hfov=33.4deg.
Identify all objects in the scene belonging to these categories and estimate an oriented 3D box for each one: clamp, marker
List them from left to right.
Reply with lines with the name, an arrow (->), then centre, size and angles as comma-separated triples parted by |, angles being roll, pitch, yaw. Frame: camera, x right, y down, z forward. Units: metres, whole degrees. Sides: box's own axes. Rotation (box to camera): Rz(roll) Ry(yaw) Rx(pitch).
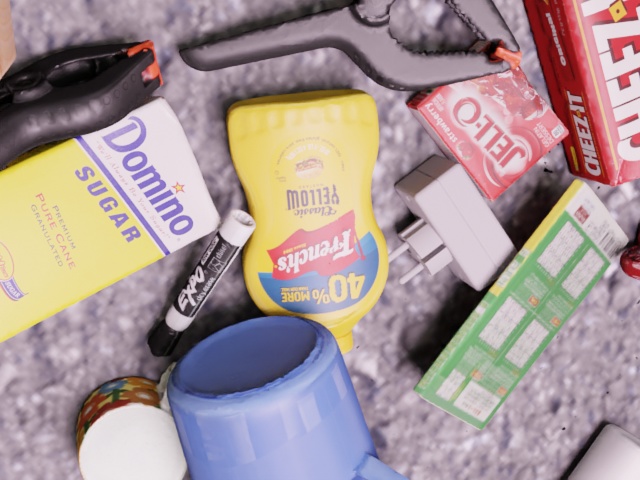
clamp -> -0.170, -0.071, 0.620 | 0.171, 0.120, 0.039 | -21, 135, -11
marker -> -0.079, 0.031, 0.690 | 0.020, 0.020, 0.121 | 26, 117, -18
clamp -> 0.024, -0.145, 0.674 | 0.210, 0.036, 0.165 | 28, 101, -9

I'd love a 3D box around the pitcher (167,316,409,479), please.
pitcher -> -0.003, 0.175, 0.679 | 0.149, 0.145, 0.243 | -19, 113, -9

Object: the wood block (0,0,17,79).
wood block -> -0.209, -0.128, 0.545 | 0.090, 0.206, 0.091 | -5, 104, -12

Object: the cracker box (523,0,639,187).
cracker box -> 0.259, -0.150, 0.724 | 0.213, 0.072, 0.164 | -22, 106, -7

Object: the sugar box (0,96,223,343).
sugar box -> -0.155, -0.012, 0.647 | 0.176, 0.048, 0.093 | -29, 108, -20

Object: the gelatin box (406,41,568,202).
gelatin box -> 0.115, -0.082, 0.726 | 0.073, 0.030, 0.089 | -41, 108, -2

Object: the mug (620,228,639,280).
mug -> 0.269, 0.009, 0.756 | 0.117, 0.081, 0.093 | -13, 105, -11

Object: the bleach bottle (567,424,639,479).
bleach bottle -> 0.188, 0.268, 0.805 | 0.102, 0.068, 0.251 | 32, 95, -16

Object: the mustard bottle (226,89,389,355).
mustard bottle -> -0.005, 0.001, 0.701 | 0.096, 0.058, 0.191 | -7, 104, -6
